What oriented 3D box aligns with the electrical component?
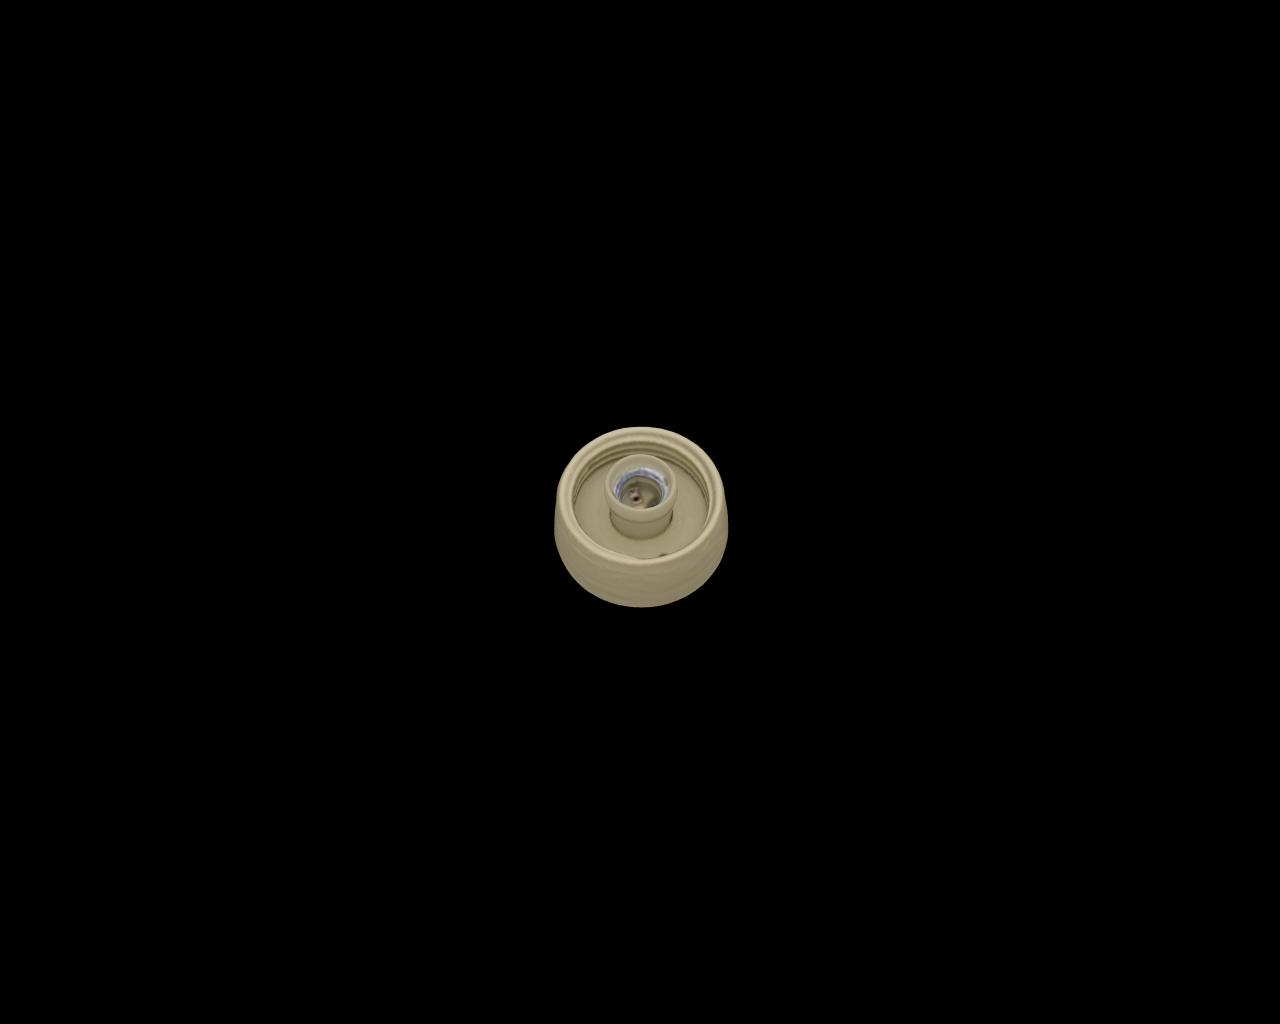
[{"bbox_3d":[0.001,-0.003,0.650,0.108,0.108,0.060,0,-31,0],"label":"electrical component"}]
